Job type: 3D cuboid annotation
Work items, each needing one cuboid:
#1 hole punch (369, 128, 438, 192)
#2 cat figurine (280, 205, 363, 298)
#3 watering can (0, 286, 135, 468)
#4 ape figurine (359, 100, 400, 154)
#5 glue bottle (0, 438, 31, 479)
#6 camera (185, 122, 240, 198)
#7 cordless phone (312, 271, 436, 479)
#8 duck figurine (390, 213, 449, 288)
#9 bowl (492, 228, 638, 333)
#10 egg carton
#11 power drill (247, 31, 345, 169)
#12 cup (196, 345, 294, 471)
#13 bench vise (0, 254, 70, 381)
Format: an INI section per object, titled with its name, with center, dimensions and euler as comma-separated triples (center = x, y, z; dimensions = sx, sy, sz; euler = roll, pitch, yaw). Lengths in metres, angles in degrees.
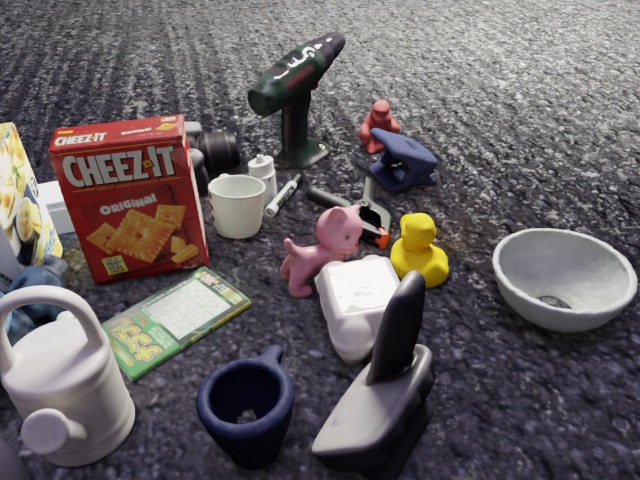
[hole punch]
center = 0.143, -0.148, 0.989
dimensions = 0.101, 0.091, 0.108
euler = -15, 38, -16
[cat figurine]
center = 0.007, 0.003, 0.771
dimensions = 0.128, 0.118, 0.067
euler = -18, 39, -19
[watering can]
center = -0.249, 0.128, 0.554
dimensions = 0.101, 0.194, 0.172
euler = -26, 42, -28
[ape figurine]
center = 0.113, -0.220, 1.087
dimensions = 0.077, 0.092, 0.076
euler = 3, 37, 8
[glue bottle]
center = -0.321, 0.182, 0.503
dimensions = 0.078, 0.173, 0.037
euler = -5, 37, -3
[camera]
center = -0.211, -0.152, 1.006
dimensions = 0.137, 0.101, 0.143
euler = -11, 37, -11
[cordless phone]
center = 0.055, 0.127, 0.545
dimensions = 0.094, 0.185, 0.148
euler = 16, 40, 23
[duck figurine]
center = 0.137, 0.007, 0.785
dimensions = 0.077, 0.086, 0.104
euler = -13, 38, -13
[bowl]
center = 0.296, 0.060, 0.713
dimensions = 0.167, 0.075, 0.167
euler = -2, 37, 1
[egg carton]
center = 0.055, 0.081, 0.703
dimensions = 0.107, 0.069, 0.150
euler = -9, 37, -8
[power drill]
center = -0.031, -0.246, 1.032
dimensions = 0.075, 0.209, 0.230
euler = 24, 44, 31
[cup]
center = -0.064, 0.171, 0.569
dimensions = 0.091, 0.095, 0.118
euler = 11, 39, 18
[bench vise]
center = -0.381, 0.064, 0.626
dimensions = 0.121, 0.220, 0.207
euler = 4, 37, 9
